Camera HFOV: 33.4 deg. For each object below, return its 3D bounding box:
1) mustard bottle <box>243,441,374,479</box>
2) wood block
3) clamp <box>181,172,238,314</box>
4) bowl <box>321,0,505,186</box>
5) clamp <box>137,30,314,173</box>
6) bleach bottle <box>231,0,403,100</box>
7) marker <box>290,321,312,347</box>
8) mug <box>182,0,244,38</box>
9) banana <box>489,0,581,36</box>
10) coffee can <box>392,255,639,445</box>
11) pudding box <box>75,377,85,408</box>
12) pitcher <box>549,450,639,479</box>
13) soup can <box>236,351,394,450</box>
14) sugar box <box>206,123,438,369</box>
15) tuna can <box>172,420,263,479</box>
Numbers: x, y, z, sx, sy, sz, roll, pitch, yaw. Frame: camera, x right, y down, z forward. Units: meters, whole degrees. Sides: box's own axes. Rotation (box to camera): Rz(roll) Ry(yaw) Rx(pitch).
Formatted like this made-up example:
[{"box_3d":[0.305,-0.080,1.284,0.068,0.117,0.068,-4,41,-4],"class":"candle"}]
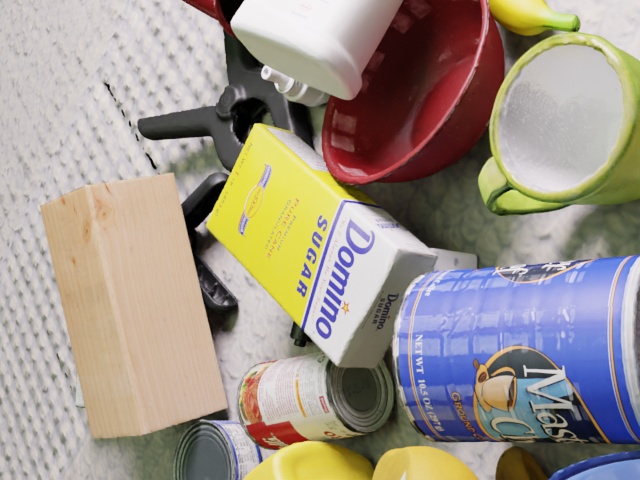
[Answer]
[{"box_3d":[-0.048,0.219,0.793,0.192,0.096,0.058,-44,50,34],"class":"mustard bottle"},{"box_3d":[-0.160,0.057,0.910,0.090,0.090,0.206,-15,88,49],"class":"wood block"},{"box_3d":[-0.126,-0.009,0.959,0.172,0.039,0.120,15,98,46],"class":"clamp"},{"box_3d":[0.072,-0.099,0.722,0.162,0.055,0.162,-38,37,36],"class":"bowl"},{"box_3d":[-0.076,-0.109,0.917,0.165,0.036,0.210,-51,51,19],"class":"clamp"},{"box_3d":[0.044,-0.226,0.745,0.103,0.068,0.251,28,82,32],"class":"bleach bottle"},{"box_3d":[-0.004,0.025,0.833,0.020,0.020,0.121,17,96,48],"class":"marker"},{"box_3d":[-0.066,-0.230,0.886,0.082,0.117,0.093,34,153,36],"class":"mug"},{"box_3d":[0.127,-0.215,0.718,0.070,0.037,0.198,-16,73,27],"class":"banana"},{"box_3d":[0.126,0.063,0.600,0.141,0.102,0.103,-7,79,35],"class":"coffee can"},{"box_3d":[-0.188,0.116,1.010,0.114,0.039,0.090,-10,76,45],"class":"pudding box"},{"box_3d":[0.184,0.229,0.496,0.149,0.144,0.243,4,103,45],"class":"pitcher"},{"box_3d":[-0.004,0.115,0.784,0.102,0.068,0.068,-20,69,44],"class":"soup can"},{"box_3d":[-0.005,0.001,0.740,0.176,0.048,0.093,44,115,42],"class":"sugar box"},{"box_3d":[-0.085,0.193,0.886,0.086,0.033,0.086,-10,77,47],"class":"tuna can"}]
